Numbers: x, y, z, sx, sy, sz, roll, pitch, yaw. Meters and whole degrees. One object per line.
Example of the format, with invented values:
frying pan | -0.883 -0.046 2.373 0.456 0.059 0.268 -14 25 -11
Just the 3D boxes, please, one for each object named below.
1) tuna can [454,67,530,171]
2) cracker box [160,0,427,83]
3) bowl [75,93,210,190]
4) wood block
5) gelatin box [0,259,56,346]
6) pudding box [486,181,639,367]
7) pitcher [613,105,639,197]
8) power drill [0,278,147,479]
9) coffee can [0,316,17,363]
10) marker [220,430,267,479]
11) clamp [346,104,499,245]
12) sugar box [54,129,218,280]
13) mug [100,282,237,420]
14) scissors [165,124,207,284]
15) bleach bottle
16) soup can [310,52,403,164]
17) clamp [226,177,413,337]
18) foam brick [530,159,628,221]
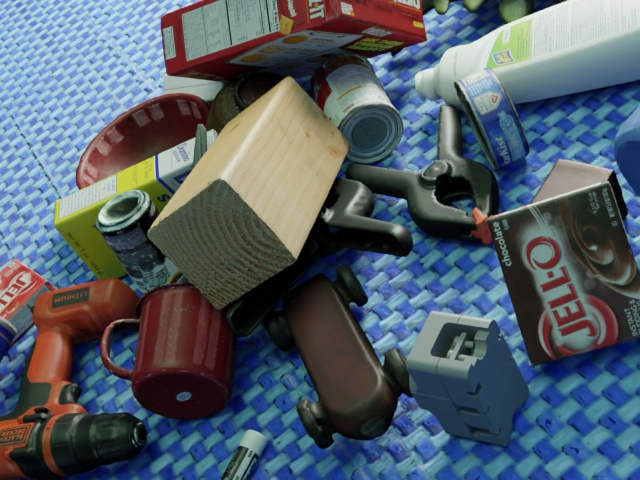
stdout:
tuna can | 0.148 -0.105 0.921 0.034 0.086 0.086 -25 40 5
cracker box | -0.027 -0.214 1.067 0.214 0.163 0.072 -11 85 35
bowl | -0.175 -0.083 1.130 0.162 0.055 0.162 -18 41 16
wood block | -0.054 -0.046 0.909 0.091 0.090 0.206 -33 17 30
gelatin box | -0.319 0.067 1.087 0.089 0.030 0.073 -47 43 -17
pudding box | 0.178 0.024 0.757 0.090 0.039 0.113 -18 86 16
pitcher | 0.330 -0.122 0.804 0.242 0.149 0.145 -46 56 -11
power drill | -0.216 0.123 0.942 0.185 0.057 0.187 -11 44 23
coffee can | -0.356 0.124 0.976 0.103 0.102 0.140 8 65 38
marker | -0.075 0.199 0.804 0.020 0.020 0.121 5 52 36
clamp | 0.110 -0.058 0.935 0.120 0.039 0.172 -44 45 -6
sugar box | -0.158 -0.030 1.035 0.176 0.093 0.048 -22 41 12
mug | -0.122 0.093 0.879 0.117 0.093 0.081 7 50 -7
scissors | -0.093 -0.001 0.955 0.096 0.016 0.202 12 85 23
bleach bottle | 0.208 -0.174 0.974 0.251 0.068 0.102 -11 43 27
soup can | 0.035 -0.128 1.032 0.068 0.068 0.102 -28 40 5
clamp | -0.006 0.001 0.908 0.164 0.036 0.210 -29 21 9
foam brick | 0.195 -0.015 0.825 0.051 0.053 0.078 14 59 41
